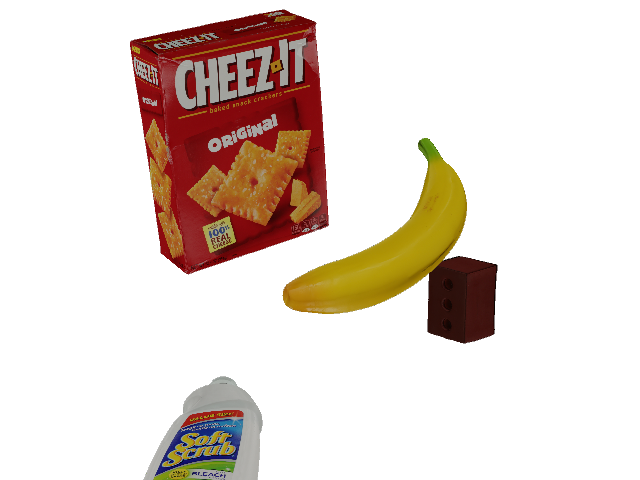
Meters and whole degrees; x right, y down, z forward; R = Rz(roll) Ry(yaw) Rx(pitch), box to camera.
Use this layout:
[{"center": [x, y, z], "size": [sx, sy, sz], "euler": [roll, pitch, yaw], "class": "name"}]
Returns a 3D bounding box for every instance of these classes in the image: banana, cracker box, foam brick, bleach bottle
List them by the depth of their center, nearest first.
[{"center": [0.053, 0.001, 0.750], "size": [0.070, 0.037, 0.197], "euler": [28, 48, 19], "class": "banana"}, {"center": [-0.105, 0.195, 0.931], "size": [0.102, 0.068, 0.251], "euler": [-1, 23, 1], "class": "bleach bottle"}, {"center": [-0.079, -0.094, 1.007], "size": [0.164, 0.214, 0.072], "euler": [-18, 29, -27], "class": "cracker box"}, {"center": [0.147, 0.061, 1.108], "size": [0.051, 0.078, 0.053], "euler": [-14, 20, -42], "class": "foam brick"}]
